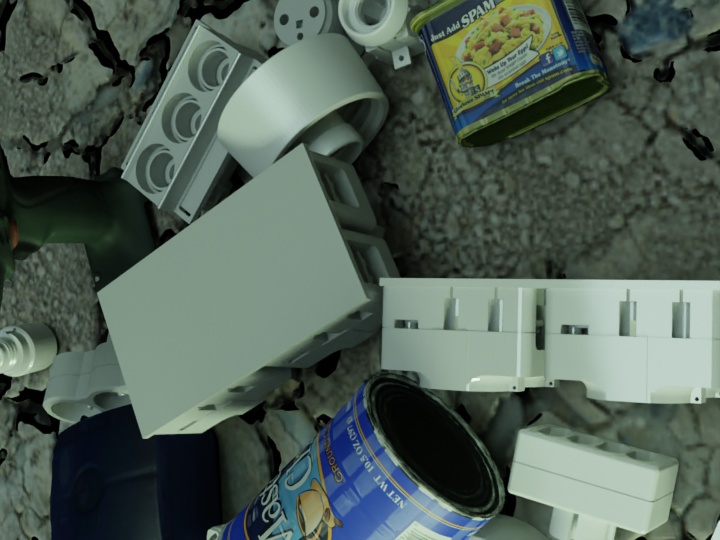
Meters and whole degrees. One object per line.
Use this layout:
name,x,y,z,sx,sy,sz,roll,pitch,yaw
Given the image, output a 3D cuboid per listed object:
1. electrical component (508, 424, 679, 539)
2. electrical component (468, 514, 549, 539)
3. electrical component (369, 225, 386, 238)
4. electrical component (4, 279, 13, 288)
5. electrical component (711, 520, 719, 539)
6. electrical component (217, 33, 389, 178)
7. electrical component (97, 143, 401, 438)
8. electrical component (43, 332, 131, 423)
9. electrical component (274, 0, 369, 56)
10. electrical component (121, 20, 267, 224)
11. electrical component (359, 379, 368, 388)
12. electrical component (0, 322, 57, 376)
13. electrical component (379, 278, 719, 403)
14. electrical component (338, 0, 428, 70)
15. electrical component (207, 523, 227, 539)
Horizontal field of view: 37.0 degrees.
electrical component,0.131,0.137,0.620,0.083,0.047,0.075,12,93,30
electrical component,0.070,0.205,0.644,0.108,0.060,0.108,-2,86,30
electrical component,0.000,0.000,0.708,0.048,0.048,0.062,16,89,30
electrical component,-0.321,-0.024,0.899,0.081,0.042,0.063,44,107,24
electrical component,0.216,0.156,0.564,0.057,0.058,0.078,25,100,32
electrical component,-0.031,-0.093,0.697,0.108,0.108,0.060,-44,73,21
electrical component,-0.069,0.019,0.681,0.186,0.060,0.105,-33,68,26
electrical component,-0.172,0.065,0.801,0.138,0.052,0.073,-15,55,29
electrical component,-0.026,-0.164,0.725,0.045,0.055,0.045,-2,86,30
electrical component,-0.109,-0.103,0.766,0.079,0.063,0.121,38,106,27
electrical component,0.026,0.119,0.685,0.079,0.043,0.077,21,98,29
electrical component,-0.274,0.064,0.848,0.040,0.078,0.040,2,95,18
electrical component,0.117,0.037,0.600,0.186,0.105,0.060,0,87,31
electrical component,0.018,-0.165,0.699,0.048,0.055,0.066,-16,79,29
electrical component,-0.066,0.221,0.723,0.062,0.061,0.096,9,91,30
